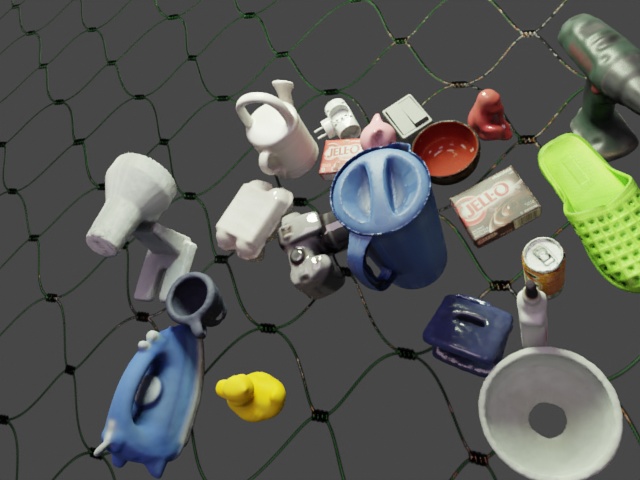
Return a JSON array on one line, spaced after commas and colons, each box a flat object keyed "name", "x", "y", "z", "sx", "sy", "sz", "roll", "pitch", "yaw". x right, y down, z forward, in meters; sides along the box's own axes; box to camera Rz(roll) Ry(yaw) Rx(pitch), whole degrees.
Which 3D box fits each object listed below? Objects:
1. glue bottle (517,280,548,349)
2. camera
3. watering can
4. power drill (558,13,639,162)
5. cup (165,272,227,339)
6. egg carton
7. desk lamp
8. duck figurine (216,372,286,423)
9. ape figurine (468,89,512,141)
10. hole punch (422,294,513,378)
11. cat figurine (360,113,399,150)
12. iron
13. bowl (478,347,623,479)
[{"name": "glue bottle", "x": 0.278, "y": 0.091, "z": 0.749, "sx": 0.037, "sy": 0.173, "sz": 0.078, "roll": -4, "pitch": 63, "yaw": 20}, {"name": "camera", "x": 0.009, "y": 0.003, "z": 0.944, "sx": 0.136, "sy": 0.101, "sz": 0.143, "roll": -23, "pitch": 58, "yaw": 10}, {"name": "watering can", "x": -0.082, "y": -0.206, "z": 1.031, "sx": 0.100, "sy": 0.194, "sz": 0.172, "roll": -17, "pitch": 59, "yaw": 13}, {"name": "power drill", "x": 0.418, "y": -0.208, "z": 0.824, "sx": 0.075, "sy": 0.209, "sz": 0.229, "roll": -24, "pitch": 58, "yaw": 9}, {"name": "cup", "x": -0.196, "y": 0.122, "z": 0.968, "sx": 0.091, "sy": 0.095, "sz": 0.117, "roll": -26, "pitch": 58, "yaw": 8}, {"name": "egg carton", "x": -0.117, "y": -0.036, "z": 1.032, "sx": 0.107, "sy": 0.070, "sz": 0.150, "roll": 23, "pitch": 75, "yaw": 29}, {"name": "desk lamp", "x": -0.312, "y": -0.017, "z": 1.014, "sx": 0.117, "sy": 0.214, "sz": 0.203, "roll": 0, "pitch": 65, "yaw": 22}, {"name": "duck figurine", "x": -0.110, "y": 0.236, "z": 0.881, "sx": 0.104, "sy": 0.086, "sz": 0.077, "roll": 2, "pitch": 65, "yaw": 22}, {"name": "ape figurine", "x": 0.281, "y": -0.212, "z": 0.950, "sx": 0.076, "sy": 0.092, "sz": 0.078, "roll": 15, "pitch": 71, "yaw": 27}, {"name": "hole punch", "x": 0.208, "y": 0.127, "z": 0.807, "sx": 0.108, "sy": 0.091, "sz": 0.101, "roll": 17, "pitch": 72, "yaw": 28}, {"name": "cat figurine", "x": 0.093, "y": -0.144, "z": 0.975, "sx": 0.067, "sy": 0.118, "sz": 0.128, "roll": 22, "pitch": 74, "yaw": 29}, {"name": "iron", "x": -0.272, "y": 0.233, "z": 0.914, "sx": 0.118, "sy": 0.142, "sz": 0.258, "roll": 3, "pitch": 66, "yaw": 23}, {"name": "bowl", "x": 0.292, "y": 0.226, "z": 0.733, "sx": 0.167, "sy": 0.075, "sz": 0.167, "roll": -9, "pitch": 62, "yaw": 17}]
